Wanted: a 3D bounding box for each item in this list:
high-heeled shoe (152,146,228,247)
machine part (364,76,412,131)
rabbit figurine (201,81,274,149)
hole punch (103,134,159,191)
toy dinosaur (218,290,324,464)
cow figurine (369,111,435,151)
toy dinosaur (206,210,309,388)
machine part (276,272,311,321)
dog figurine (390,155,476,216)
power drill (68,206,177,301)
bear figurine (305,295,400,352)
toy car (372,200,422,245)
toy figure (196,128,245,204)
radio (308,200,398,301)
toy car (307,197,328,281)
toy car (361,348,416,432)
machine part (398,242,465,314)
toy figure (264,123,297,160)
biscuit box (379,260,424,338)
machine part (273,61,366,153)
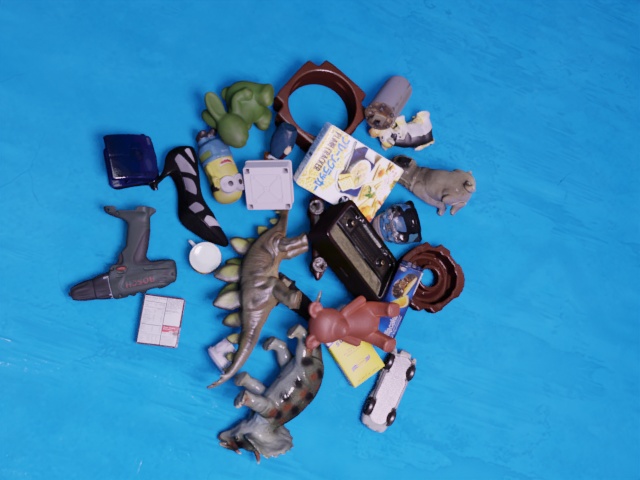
[{"bbox_3d":[-0.277,-0.105,1.261,0.248,0.086,0.145,45,56,-8],"label":"high-heeled shoe"},{"bbox_3d":[0.173,-0.344,1.343,0.079,0.079,0.243,36,45,-5],"label":"machine part"},{"bbox_3d":[-0.195,-0.293,1.252,0.159,0.121,0.170,20,54,-8],"label":"rabbit figurine"},{"bbox_3d":[-0.433,-0.183,1.229,0.116,0.092,0.142,-13,81,-17],"label":"hole punch"},{"bbox_3d":[-0.067,0.322,1.204,0.405,0.131,0.192,-47,112,-14],"label":"toy dinosaur"},{"bbox_3d":[0.211,-0.269,1.385,0.167,0.068,0.098,-16,92,-12],"label":"cow figurine"},{"bbox_3d":[-0.137,0.107,1.217,0.199,0.105,0.471,7,62,5],"label":"toy dinosaur"},{"bbox_3d":[-0.058,0.145,1.282,0.139,0.039,0.084,36,68,-3],"label":"machine part"},{"bbox_3d":[0.271,-0.153,1.330,0.190,0.172,0.121,28,67,-14],"label":"dog figurine"},{"bbox_3d":[-0.441,0.027,1.199,0.232,0.086,0.207,-3,78,-13],"label":"power drill"},{"bbox_3d":[0.068,0.186,1.183,0.196,0.132,0.120,3,95,-48],"label":"bear figurine"},{"bbox_3d":[0.182,-0.033,1.320,0.103,0.161,0.109,-14,91,31],"label":"toy car"},{"bbox_3d":[-0.237,-0.172,1.270,0.082,0.089,0.180,-24,79,-18],"label":"toy figure"},{"bbox_3d":[0.083,0.027,1.255,0.229,0.073,0.131,53,52,-25],"label":"radio"},{"bbox_3d":[-0.003,-0.004,1.287,0.053,0.089,0.202,-3,81,-8],"label":"toy car"},{"bbox_3d":[0.165,0.357,1.288,0.073,0.056,0.201,27,76,0],"label":"toy car"},{"bbox_3d":[0.269,0.095,1.347,0.179,0.056,0.179,1,82,-10],"label":"machine part"},{"bbox_3d":[-0.102,-0.205,1.288,0.058,0.154,0.064,16,34,-21],"label":"toy figure"},{"bbox_3d":[0.181,0.152,1.280,0.059,0.063,0.202,23,100,9],"label":"biscuit box"},{"bbox_3d":[-0.001,-0.324,1.338,0.201,0.087,0.201,40,77,-5],"label":"machine part"}]
